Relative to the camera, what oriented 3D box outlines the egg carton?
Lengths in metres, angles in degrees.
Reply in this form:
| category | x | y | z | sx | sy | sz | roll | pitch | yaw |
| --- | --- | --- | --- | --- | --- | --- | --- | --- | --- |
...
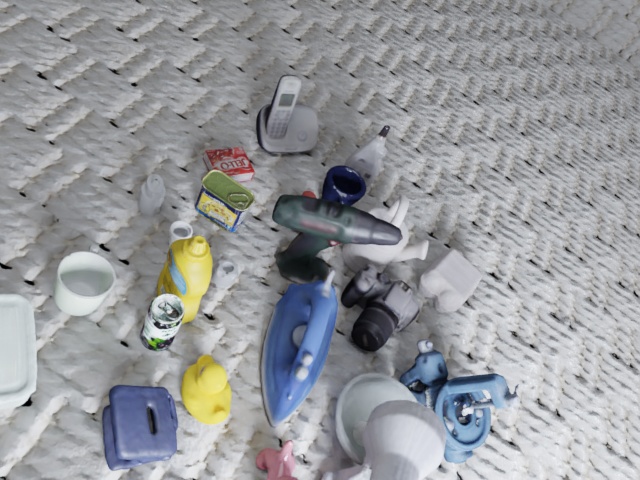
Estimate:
| category | x | y | z | sx | sy | sz | roll | pitch | yaw |
| --- | --- | --- | --- | --- | --- | --- | --- | --- | --- |
| egg carton | 0.280 | 0.087 | 1.232 | 0.107 | 0.069 | 0.151 | 43 | 49 | 8 |

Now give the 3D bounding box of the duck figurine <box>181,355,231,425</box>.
| category | x | y | z | sx | sy | sz | roll | pitch | yaw |
| --- | --- | --- | --- | --- | --- | --- | --- | --- | --- |
| duck figurine | -0.169 | 0.228 | 0.888 | 0.078 | 0.086 | 0.104 | -10 | 61 | -32 |

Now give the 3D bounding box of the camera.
| category | x | y | z | sx | sy | sz | roll | pitch | yaw |
| --- | --- | --- | --- | --- | --- | --- | --- | --- | --- |
| camera | 0.107 | 0.132 | 1.090 | 0.143 | 0.100 | 0.137 | 38 | 48 | 4 |

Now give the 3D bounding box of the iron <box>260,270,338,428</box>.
| category | x | y | z | sx | sy | sz | roll | pitch | yaw |
| --- | --- | --- | --- | --- | --- | --- | --- | --- | --- |
| iron | -0.025 | 0.174 | 0.964 | 0.119 | 0.141 | 0.258 | 23 | 49 | -10 |

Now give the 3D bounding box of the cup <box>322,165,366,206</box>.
| category | x | y | z | sx | sy | sz | roll | pitch | yaw |
| --- | --- | --- | --- | --- | --- | --- | --- | --- | --- |
| cup | 0.039 | -0.088 | 1.223 | 0.092 | 0.095 | 0.118 | 19 | 50 | -13 |

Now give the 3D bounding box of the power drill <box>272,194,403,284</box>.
| category | x | y | z | sx | sy | sz | roll | pitch | yaw |
| --- | --- | --- | --- | --- | --- | --- | --- | --- | --- |
| power drill | 0.010 | 0.004 | 1.063 | 0.230 | 0.208 | 0.075 | 21 | 49 | -12 |

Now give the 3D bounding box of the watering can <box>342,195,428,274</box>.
| category | x | y | z | sx | sy | sz | roll | pitch | yaw |
| --- | --- | --- | --- | --- | --- | --- | --- | --- | --- |
| watering can | 0.134 | -0.013 | 1.149 | 0.173 | 0.194 | 0.101 | 12 | 51 | -18 |

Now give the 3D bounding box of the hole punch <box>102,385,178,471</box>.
| category | x | y | z | sx | sy | sz | roll | pitch | yaw |
| --- | --- | --- | --- | --- | --- | --- | --- | --- | --- |
| hole punch | -0.253 | 0.261 | 0.817 | 0.101 | 0.091 | 0.108 | -2 | 57 | -28 |

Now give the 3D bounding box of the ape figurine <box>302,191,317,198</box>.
| category | x | y | z | sx | sy | sz | roll | pitch | yaw |
| --- | --- | --- | --- | --- | --- | --- | --- | --- | --- |
| ape figurine | -0.031 | -0.066 | 1.172 | 0.078 | 0.092 | 0.076 | 5 | 54 | -23 |

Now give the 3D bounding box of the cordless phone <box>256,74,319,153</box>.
| category | x | y | z | sx | sy | sz | roll | pitch | yaw |
| --- | --- | --- | --- | --- | --- | --- | --- | --- | --- |
| cordless phone | -0.055 | -0.280 | 1.257 | 0.148 | 0.185 | 0.094 | -9 | 61 | -32 |

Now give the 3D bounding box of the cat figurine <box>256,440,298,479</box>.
| category | x | y | z | sx | sy | sz | roll | pitch | yaw |
| --- | --- | --- | --- | --- | --- | --- | --- | --- | --- |
| cat figurine | -0.051 | 0.356 | 0.831 | 0.067 | 0.117 | 0.128 | 14 | 51 | -17 |

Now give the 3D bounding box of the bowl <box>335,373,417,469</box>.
| category | x | y | z | sx | sy | sz | roll | pitch | yaw |
| --- | --- | --- | --- | --- | --- | --- | --- | --- | --- |
| bowl | 0.091 | 0.315 | 0.963 | 0.168 | 0.074 | 0.167 | 14 | 51 | -17 |

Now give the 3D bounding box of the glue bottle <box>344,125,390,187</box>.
| category | x | y | z | sx | sy | sz | roll | pitch | yaw |
| --- | --- | --- | --- | --- | --- | --- | --- | --- | --- |
| glue bottle | 0.115 | -0.195 | 1.288 | 0.078 | 0.173 | 0.037 | 26 | 48 | -7 |

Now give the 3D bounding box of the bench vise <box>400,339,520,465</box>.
| category | x | y | z | sx | sy | sz | roll | pitch | yaw |
| --- | --- | --- | --- | --- | --- | --- | --- | --- | --- |
| bench vise | 0.229 | 0.261 | 0.976 | 0.122 | 0.219 | 0.207 | -30 | 73 | -39 |

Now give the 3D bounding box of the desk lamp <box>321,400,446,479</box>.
| category | x | y | z | sx | sy | sz | roll | pitch | yaw |
| --- | --- | --- | --- | --- | --- | --- | --- | --- | --- |
| desk lamp | 0.081 | 0.358 | 0.833 | 0.118 | 0.213 | 0.203 | 34 | 48 | 0 |
